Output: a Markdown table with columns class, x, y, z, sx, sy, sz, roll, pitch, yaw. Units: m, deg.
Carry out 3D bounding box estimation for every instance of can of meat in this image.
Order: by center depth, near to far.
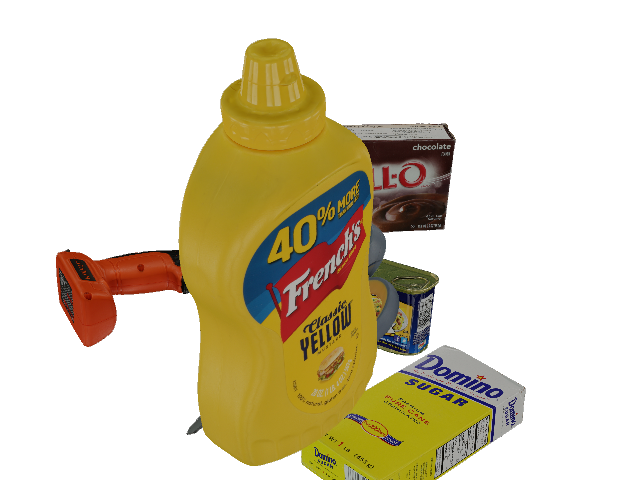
| class | x | y | z | sx | sy | sz | roll | pitch | yaw |
| --- | --- | --- | --- | --- | --- | --- | --- | --- | --- |
| can of meat | 0.075 | 0.073 | 1.181 | 0.102 | 0.084 | 0.057 | 16 | 24 | 28 |

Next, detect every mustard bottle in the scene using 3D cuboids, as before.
| class | x | y | z | sx | sy | sz | roll | pitch | yaw |
| --- | --- | --- | --- | --- | --- | --- | --- | --- | --- |
| mustard bottle | -0.016 | 0.003 | 0.457 | 0.058 | 0.192 | 0.096 | 29 | 48 | 34 |

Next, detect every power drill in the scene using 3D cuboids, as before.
| class | x | y | z | sx | sy | sz | roll | pitch | yaw |
| --- | --- | --- | --- | --- | --- | --- | --- | --- | --- |
| power drill | -0.132 | 0.043 | 0.962 | 0.187 | 0.057 | 0.185 | -9 | 25 | -26 |

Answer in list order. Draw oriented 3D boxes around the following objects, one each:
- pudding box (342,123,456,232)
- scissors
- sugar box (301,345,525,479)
| class | x | y | z | sx | sy | sz | roll | pitch | yaw |
| --- | --- | --- | --- | --- | --- | --- | --- | --- | --- |
| pudding box | 0.054 | -0.053 | 0.912 | 0.113 | 0.090 | 0.039 | -4 | 34 | -10 |
| scissors | -0.016 | 0.078 | 0.705 | 0.016 | 0.202 | 0.096 | 29 | 12 | -37 |
| sugar box | 0.079 | 0.152 | 0.883 | 0.175 | 0.048 | 0.093 | -27 | 39 | -35 |
